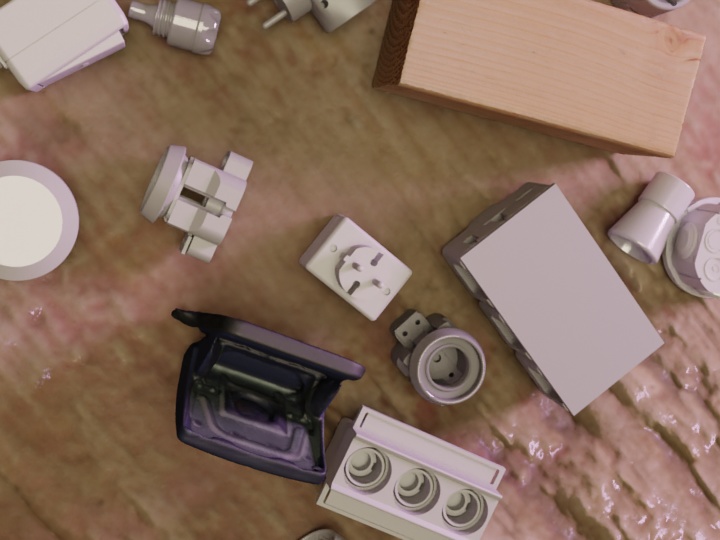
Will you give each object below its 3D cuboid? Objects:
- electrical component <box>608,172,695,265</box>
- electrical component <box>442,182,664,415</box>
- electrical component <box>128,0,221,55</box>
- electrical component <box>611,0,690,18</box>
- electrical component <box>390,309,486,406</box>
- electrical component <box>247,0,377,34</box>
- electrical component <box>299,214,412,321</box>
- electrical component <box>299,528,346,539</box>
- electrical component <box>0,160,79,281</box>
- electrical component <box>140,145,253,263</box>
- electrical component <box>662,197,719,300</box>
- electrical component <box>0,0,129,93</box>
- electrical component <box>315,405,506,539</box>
[{"bbox_3d":[0.228,-0.043,0.830,0.044,0.044,0.065,37,84,-14],"label":"electrical component"},{"bbox_3d":[0.143,0.019,0.810,0.089,0.062,0.150,-38,103,-4],"label":"electrical component"},{"bbox_3d":[-0.129,-0.172,0.744,0.061,0.035,0.035,14,95,-10],"label":"electrical component"},{"bbox_3d":[0.220,-0.216,0.801,0.055,0.047,0.055,-2,98,-11],"label":"electrical component"},{"bbox_3d":[0.060,0.068,0.802,0.058,0.057,0.078,-42,103,-4],"label":"electrical component"},{"bbox_3d":[-0.041,-0.200,0.752,0.079,0.044,0.077,-36,103,-5],"label":"electrical component"},{"bbox_3d":[0.000,0.000,0.771,0.066,0.077,0.047,39,89,-14],"label":"electrical component"},{"bbox_3d":[-0.025,0.233,0.808,0.078,0.058,0.057,-35,106,-5],"label":"electrical component"},{"bbox_3d":[-0.232,-0.035,0.733,0.080,0.051,0.080,-2,98,-11],"label":"electrical component"},{"bbox_3d":[-0.117,-0.052,0.751,0.057,0.058,0.078,24,92,-16],"label":"electrical component"},{"bbox_3d":[0.282,-0.016,0.839,0.080,0.051,0.080,-2,98,-11],"label":"electrical component"},{"bbox_3d":[-0.205,-0.156,0.716,0.096,0.062,0.061,-35,103,-5],"label":"electrical component"},{"bbox_3d":[0.036,0.157,0.806,0.121,0.063,0.078,25,92,-13],"label":"electrical component"}]
